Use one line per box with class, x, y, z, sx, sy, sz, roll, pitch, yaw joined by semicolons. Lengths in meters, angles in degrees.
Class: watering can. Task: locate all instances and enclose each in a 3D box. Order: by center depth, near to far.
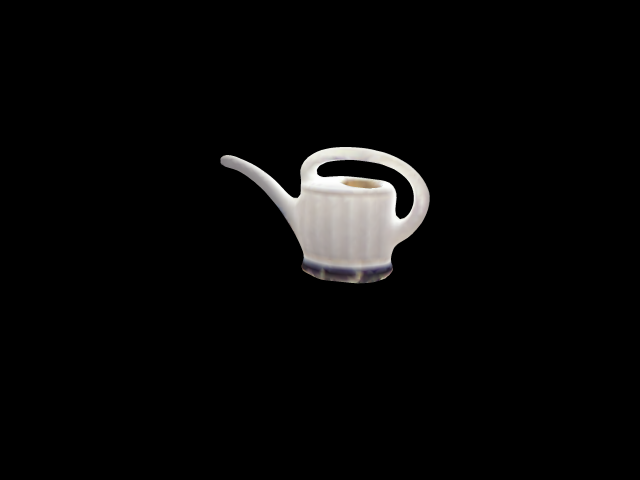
watering can;0.003;-0.043;0.850;0.348;0.222;0.105;4;15;15
